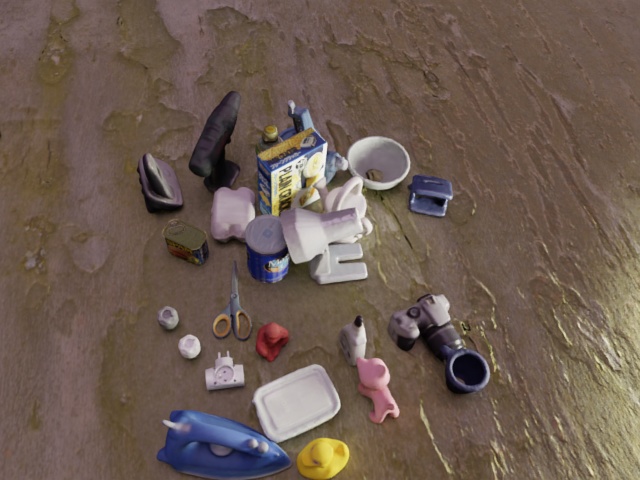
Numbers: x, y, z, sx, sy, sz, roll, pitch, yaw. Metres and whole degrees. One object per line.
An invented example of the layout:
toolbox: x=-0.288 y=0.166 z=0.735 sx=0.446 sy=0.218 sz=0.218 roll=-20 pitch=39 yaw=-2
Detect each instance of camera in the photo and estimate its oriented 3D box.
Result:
camera: x=0.243 y=0.199 z=1.259 sx=0.143 sy=0.101 sz=0.136 roll=-23 pitch=63 yaw=-18

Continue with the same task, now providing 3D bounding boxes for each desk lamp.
desk lamp: x=0.012 y=0.005 z=1.295 sx=0.203 sy=0.213 sz=0.118 roll=-7 pitch=59 yaw=-9

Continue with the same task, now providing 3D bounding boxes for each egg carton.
egg carton: x=-0.213 y=-0.064 z=1.404 sx=0.107 sy=0.069 sz=0.150 roll=-1 pitch=58 yaw=-5

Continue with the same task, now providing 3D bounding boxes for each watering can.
watering can: x=0.053 y=-0.081 z=1.363 sx=0.172 sy=0.194 sz=0.101 roll=20 pitch=59 yaw=8

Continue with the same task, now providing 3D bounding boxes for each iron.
iron: x=-0.177 y=0.384 z=1.084 sx=0.258 sy=0.141 sz=0.118 roll=10 pitch=58 yaw=2

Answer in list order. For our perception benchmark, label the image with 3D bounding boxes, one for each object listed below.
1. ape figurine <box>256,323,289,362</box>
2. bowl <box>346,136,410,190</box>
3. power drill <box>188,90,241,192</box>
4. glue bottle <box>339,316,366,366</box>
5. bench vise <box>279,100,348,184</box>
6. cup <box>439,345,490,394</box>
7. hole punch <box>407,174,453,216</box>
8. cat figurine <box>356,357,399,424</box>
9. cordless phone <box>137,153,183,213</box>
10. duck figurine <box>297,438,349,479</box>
ape figurine: x=-0.104 y=0.208 z=1.229 sx=0.078 sy=0.092 sz=0.076 roll=-15 pitch=60 yaw=-13
bowl: x=0.149 y=-0.190 z=1.510 sx=0.167 sy=0.075 sz=0.167 roll=2 pitch=58 yaw=-3
power drill: x=-0.249 y=-0.226 z=1.420 sx=0.075 sy=0.208 sz=0.230 roll=17 pitch=58 yaw=7
glue bottle: x=0.073 y=0.201 z=1.201 sx=0.037 sy=0.173 sz=0.078 roll=-16 pitch=60 yaw=-14
bench vise: x=-0.021 y=-0.255 z=1.451 sx=0.207 sy=0.220 sz=0.121 roll=11 pitch=58 yaw=2
cup: x=0.291 y=0.281 z=1.216 sx=0.092 sy=0.095 sz=0.117 roll=-38 pitch=68 yaw=-24
hole punch: x=0.283 y=-0.128 z=1.473 sx=0.108 sy=0.091 sz=0.101 roll=10 pitch=58 yaw=2
cat figurine: x=0.120 y=0.299 z=1.176 sx=0.067 sy=0.118 sz=0.127 roll=-20 pitch=62 yaw=-16
cordless phone: x=-0.397 y=-0.166 z=1.384 sx=0.094 sy=0.185 sz=0.147 roll=-18 pitch=61 yaw=-15
duck figurine: x=0.007 y=0.418 z=1.111 sx=0.105 sy=0.086 sz=0.077 roll=-12 pitch=60 yaw=-12
